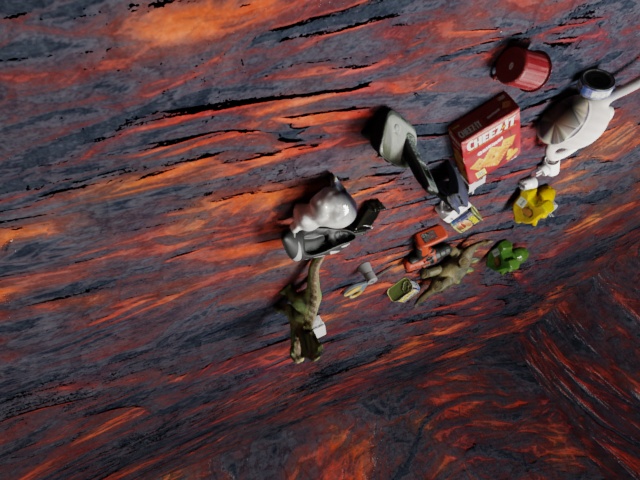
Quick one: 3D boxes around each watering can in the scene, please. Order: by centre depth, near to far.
[{"bbox_3d":[0.736,-0.347,1.403,0.224,0.106,0.341,0,140,-40],"label":"watering can"}]

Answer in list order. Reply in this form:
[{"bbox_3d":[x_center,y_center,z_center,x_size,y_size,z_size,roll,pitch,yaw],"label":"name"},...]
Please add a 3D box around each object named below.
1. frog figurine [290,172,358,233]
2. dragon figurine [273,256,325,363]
[{"bbox_3d":[0.004,-0.061,1.204,0.159,0.123,0.136,-41,170,-1],"label":"frog figurine"},{"bbox_3d":[-0.028,0.230,1.510,0.122,0.248,0.401,-6,146,-26],"label":"dragon figurine"}]
